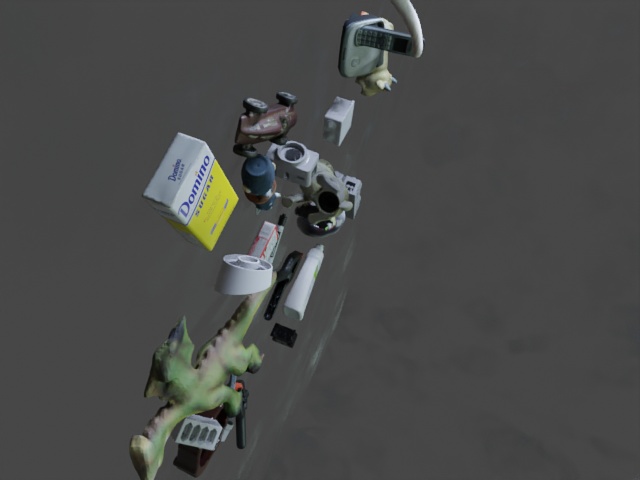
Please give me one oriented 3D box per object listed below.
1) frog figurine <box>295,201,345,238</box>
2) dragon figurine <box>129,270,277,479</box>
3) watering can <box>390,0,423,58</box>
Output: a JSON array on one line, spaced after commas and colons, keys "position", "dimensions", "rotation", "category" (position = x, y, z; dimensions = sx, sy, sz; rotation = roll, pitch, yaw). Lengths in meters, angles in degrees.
[{"position": [0.004, -0.070, 1.388], "dimensions": [0.137, 0.122, 0.160], "rotation": [-37, -178, 5], "category": "frog figurine"}, {"position": [-0.198, 0.202, 0.883], "dimensions": [0.238, 0.122, 0.416], "rotation": [66, 43, -65], "category": "dragon figurine"}, {"position": [0.137, -0.500, 0.914], "dimensions": [0.106, 0.224, 0.339], "rotation": [-85, -175, -48], "category": "watering can"}]
